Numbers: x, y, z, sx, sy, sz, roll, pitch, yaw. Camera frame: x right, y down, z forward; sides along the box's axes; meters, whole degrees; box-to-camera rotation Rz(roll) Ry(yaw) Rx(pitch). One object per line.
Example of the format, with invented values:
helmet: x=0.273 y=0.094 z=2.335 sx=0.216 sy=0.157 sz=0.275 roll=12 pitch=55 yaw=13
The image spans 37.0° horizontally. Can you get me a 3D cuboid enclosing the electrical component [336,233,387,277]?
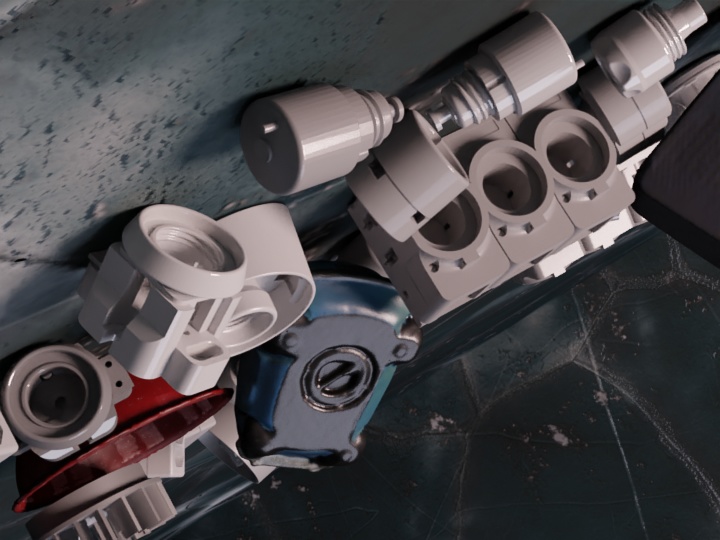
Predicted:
electrical component: x=0.000 y=0.000 z=0.773 sx=0.078 sy=0.040 sz=0.040 roll=-39 pitch=168 yaw=37

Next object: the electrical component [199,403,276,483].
electrical component: x=-0.126 y=0.172 z=1.096 sx=0.064 sy=0.099 sz=0.099 roll=-34 pitch=172 yaw=-22

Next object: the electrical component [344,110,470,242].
electrical component: x=0.024 y=-0.050 z=0.563 sx=0.047 sy=0.055 sz=0.055 roll=-37 pitch=169 yaw=13

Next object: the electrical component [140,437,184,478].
electrical component: x=-0.177 y=0.127 z=0.826 sx=0.077 sy=0.065 sz=0.047 roll=-2 pitch=169 yaw=1

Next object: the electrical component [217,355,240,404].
electrical component: x=-0.090 y=0.086 z=0.919 sx=0.055 sy=0.045 sz=0.045 roll=-38 pitch=168 yaw=37

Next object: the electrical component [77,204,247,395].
electrical component: x=-0.086 y=0.008 z=0.481 sx=0.058 sy=0.078 sz=0.057 roll=-15 pitch=140 yaw=-57

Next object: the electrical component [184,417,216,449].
electrical component: x=-0.154 y=0.127 z=0.923 sx=0.076 sy=0.047 sz=0.083 roll=-20 pitch=165 yaw=-47

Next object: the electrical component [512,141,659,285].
electrical component: x=0.186 y=-0.051 z=0.922 sx=0.150 sy=0.061 sz=0.089 roll=-29 pitch=-165 yaw=-12

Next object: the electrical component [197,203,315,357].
electrical component: x=-0.075 y=0.006 z=0.587 sx=0.099 sy=0.064 sz=0.099 roll=-23 pitch=156 yaw=-11

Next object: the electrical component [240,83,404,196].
electrical component: x=-0.013 y=-0.058 z=0.449 sx=0.078 sy=0.040 sz=0.040 roll=-23 pitch=167 yaw=-37

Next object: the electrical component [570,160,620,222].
electrical component: x=0.167 y=-0.072 z=0.835 sx=0.057 sy=0.078 sz=0.058 roll=-11 pitch=-158 yaw=4

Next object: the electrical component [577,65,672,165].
electrical component: x=0.164 y=-0.100 z=0.732 sx=0.074 sy=0.052 sz=0.138 roll=-33 pitch=171 yaw=10

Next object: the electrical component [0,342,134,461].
electrical component: x=-0.165 y=0.071 z=0.591 sx=0.078 sy=0.058 sz=0.057 roll=-28 pitch=173 yaw=-16

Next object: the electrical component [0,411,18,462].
electrical component: x=-0.227 y=0.092 z=0.537 sx=0.077 sy=0.047 sz=0.066 roll=-33 pitch=170 yaw=14

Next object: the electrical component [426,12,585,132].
electrical component: x=0.068 y=-0.092 z=0.523 sx=0.078 sy=0.040 sz=0.040 roll=-31 pitch=170 yaw=0

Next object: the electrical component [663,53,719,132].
electrical component: x=0.284 y=-0.140 z=0.893 sx=0.080 sy=0.051 sz=0.080 roll=-30 pitch=170 yaw=-6

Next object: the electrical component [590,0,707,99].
electrical component: x=0.168 y=-0.131 z=0.617 sx=0.062 sy=0.043 sz=0.043 roll=-34 pitch=170 yaw=10

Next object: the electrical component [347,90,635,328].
electrical component: x=0.083 y=-0.043 z=0.666 sx=0.150 sy=0.089 sz=0.061 roll=-27 pitch=169 yaw=-22
